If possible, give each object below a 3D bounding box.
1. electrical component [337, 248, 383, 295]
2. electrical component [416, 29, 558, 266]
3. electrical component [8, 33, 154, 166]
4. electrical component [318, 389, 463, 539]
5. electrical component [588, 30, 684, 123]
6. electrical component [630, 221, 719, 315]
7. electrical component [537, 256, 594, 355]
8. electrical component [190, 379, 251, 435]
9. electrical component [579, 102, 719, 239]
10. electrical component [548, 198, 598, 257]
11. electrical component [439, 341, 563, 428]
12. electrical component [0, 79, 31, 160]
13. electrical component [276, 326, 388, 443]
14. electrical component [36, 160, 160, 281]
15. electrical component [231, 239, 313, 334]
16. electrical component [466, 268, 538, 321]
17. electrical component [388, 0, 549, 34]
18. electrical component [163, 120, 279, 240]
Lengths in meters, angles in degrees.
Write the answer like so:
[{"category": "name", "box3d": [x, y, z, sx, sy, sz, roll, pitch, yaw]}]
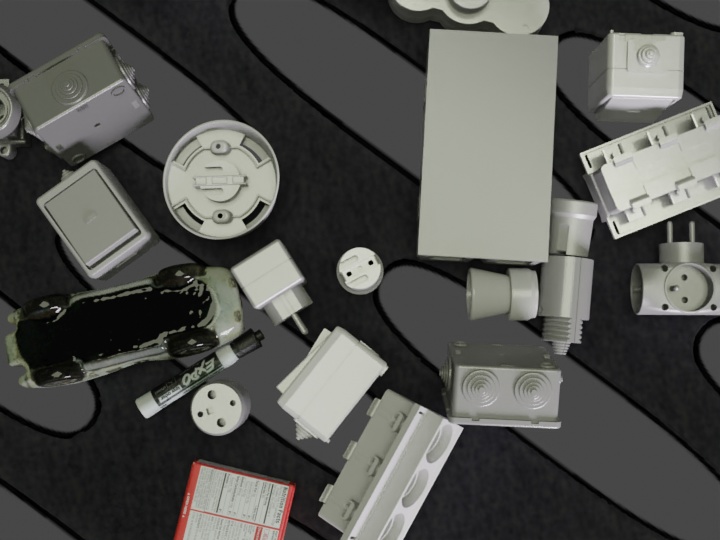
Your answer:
[{"category": "electrical component", "box3d": [0.000, 0.000, 0.905, 0.040, 0.046, 0.040, 0, 86, 0]}, {"category": "electrical component", "box3d": [0.105, -0.100, 0.904, 0.105, 0.060, 0.186, 3, 86, 0]}, {"category": "electrical component", "box3d": [-0.227, -0.137, 0.889, 0.100, 0.099, 0.048, -30, 74, -2]}, {"category": "electrical component", "box3d": [0.023, 0.165, 0.882, 0.063, 0.079, 0.121, 27, 86, 31]}, {"category": "electrical component", "box3d": [0.228, -0.159, 0.890, 0.062, 0.096, 0.061, 2, 88, 0]}, {"category": "electrical component", "box3d": [0.271, -0.002, 0.905, 0.077, 0.044, 0.079, 0, 86, 0]}, {"category": "electrical component", "box3d": [0.171, 0.030, 0.904, 0.043, 0.043, 0.081, 5, 86, 0]}, {"category": "electrical component", "box3d": [-0.116, 0.113, 0.893, 0.045, 0.055, 0.045, 0, 86, 0]}, {"category": "electrical component", "box3d": [0.258, -0.086, 0.901, 0.121, 0.063, 0.078, -22, 86, -1]}, {"category": "electrical component", "box3d": [0.179, -0.036, 0.911, 0.040, 0.040, 0.046, 7, 92, 1]}, {"category": "electrical component", "box3d": [0.114, 0.091, 0.873, 0.100, 0.099, 0.048, 3, 99, 0]}, {"category": "electrical component", "box3d": [-0.306, -0.131, 0.909, 0.048, 0.055, 0.066, -2, 86, 0]}, {"category": "electrical component", "box3d": [-0.029, 0.096, 0.890, 0.061, 0.061, 0.096, 39, 87, 2]}, {"category": "electrical component", "box3d": [-0.223, -0.046, 0.901, 0.062, 0.061, 0.096, -36, 87, -2]}, {"category": "electrical component", "box3d": [-0.065, 0.021, 0.894, 0.047, 0.065, 0.076, -32, 87, -2]}, {"category": "electrical component", "box3d": [0.119, 0.020, 0.904, 0.055, 0.045, 0.045, 0, 86, 0]}, {"category": "electrical component", "box3d": [0.092, -0.232, 0.906, 0.138, 0.073, 0.052, 14, 86, 1]}, {"category": "electrical component", "box3d": [-0.115, -0.073, 0.901, 0.099, 0.064, 0.099, 0, 86, 0]}]
